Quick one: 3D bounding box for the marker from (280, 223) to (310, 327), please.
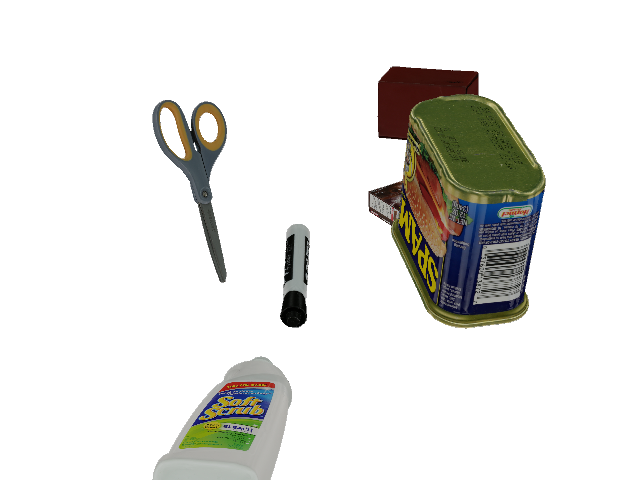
[{"bbox_3d":[-0.018,0.025,0.797,0.020,0.020,0.121,0,31,1],"label":"marker"}]

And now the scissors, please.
[{"bbox_3d":[-0.117,-0.064,1.159,0.096,0.202,0.016,-33,13,-37],"label":"scissors"}]

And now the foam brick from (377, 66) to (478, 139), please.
[{"bbox_3d":[0.091,-0.115,0.907,0.078,0.051,0.053,7,25,18],"label":"foam brick"}]

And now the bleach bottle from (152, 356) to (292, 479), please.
[{"bbox_3d":[-0.087,0.182,1.059,0.102,0.068,0.250,2,20,6],"label":"bleach bottle"}]

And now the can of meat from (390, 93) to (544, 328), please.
[{"bbox_3d":[0.078,-0.018,0.571,0.057,0.084,0.102,-6,38,-11],"label":"can of meat"}]

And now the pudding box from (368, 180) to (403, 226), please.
[{"bbox_3d":[0.141,-0.055,1.577,0.113,0.039,0.090,-21,34,-28],"label":"pudding box"}]
